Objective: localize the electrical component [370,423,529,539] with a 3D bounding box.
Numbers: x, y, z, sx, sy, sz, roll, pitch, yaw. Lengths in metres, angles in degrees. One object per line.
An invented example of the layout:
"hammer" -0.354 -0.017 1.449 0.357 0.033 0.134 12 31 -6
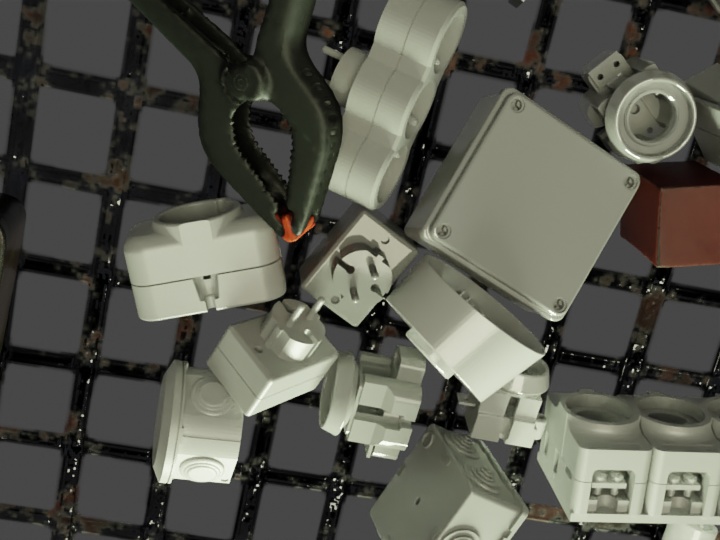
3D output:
"electrical component" 0.057 0.165 0.734 0.048 0.099 0.099 27 104 -26

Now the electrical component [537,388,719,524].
"electrical component" 0.209 0.124 0.739 0.150 0.089 0.061 3 107 -6

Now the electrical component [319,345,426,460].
"electrical component" 0.006 0.086 0.725 0.057 0.058 0.078 12 112 -10

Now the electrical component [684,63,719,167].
"electrical component" 0.249 -0.098 0.669 0.062 0.096 0.061 -29 107 4

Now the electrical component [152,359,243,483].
"electrical component" -0.107 0.101 0.708 0.051 0.080 0.080 8 107 -13

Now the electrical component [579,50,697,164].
"electrical component" 0.178 -0.100 0.682 0.058 0.057 0.078 -38 107 7

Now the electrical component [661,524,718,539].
"electrical component" 0.238 0.212 0.795 0.044 0.044 0.065 15 101 -10

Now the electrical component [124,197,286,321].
"electrical component" -0.099 -0.009 0.687 0.095 0.053 0.059 -10 108 -2

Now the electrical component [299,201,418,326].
"electrical component" 0.000 0.000 0.687 0.047 0.076 0.065 37 101 -15

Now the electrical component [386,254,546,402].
"electrical component" 0.066 0.035 0.688 0.064 0.099 0.099 -43 106 -1

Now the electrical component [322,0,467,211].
"electrical component" 0.005 -0.114 0.666 0.074 0.052 0.138 27 105 13

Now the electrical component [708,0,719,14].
"electrical component" 0.253 -0.215 0.653 0.113 0.057 0.078 -39 107 7

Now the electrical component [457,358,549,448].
"electrical component" 0.102 0.086 0.741 0.066 0.048 0.055 11 114 -9

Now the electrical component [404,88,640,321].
"electrical component" 0.102 -0.041 0.683 0.109 0.056 0.108 32 86 -14

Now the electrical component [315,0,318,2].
"electrical component" -0.037 -0.189 0.641 0.066 0.048 0.055 -38 99 7

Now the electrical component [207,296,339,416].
"electrical component" -0.047 0.045 0.684 0.047 0.066 0.076 49 127 19
